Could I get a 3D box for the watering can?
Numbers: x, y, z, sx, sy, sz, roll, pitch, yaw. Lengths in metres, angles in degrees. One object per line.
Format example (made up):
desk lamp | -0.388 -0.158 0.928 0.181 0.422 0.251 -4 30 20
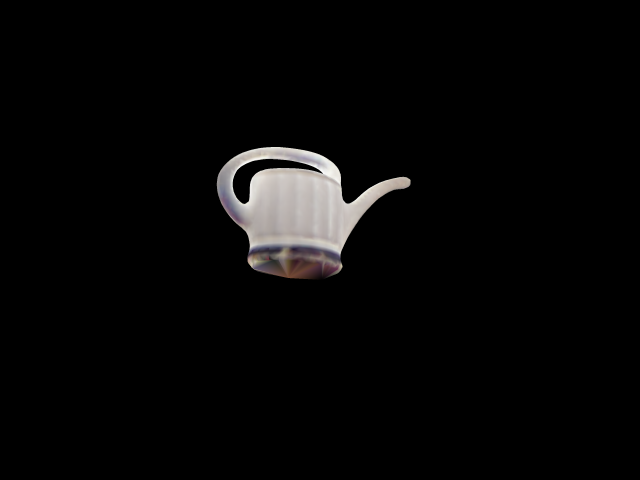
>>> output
watering can | 0.003 -0.043 0.850 0.347 0.228 0.102 6 -21 -18
